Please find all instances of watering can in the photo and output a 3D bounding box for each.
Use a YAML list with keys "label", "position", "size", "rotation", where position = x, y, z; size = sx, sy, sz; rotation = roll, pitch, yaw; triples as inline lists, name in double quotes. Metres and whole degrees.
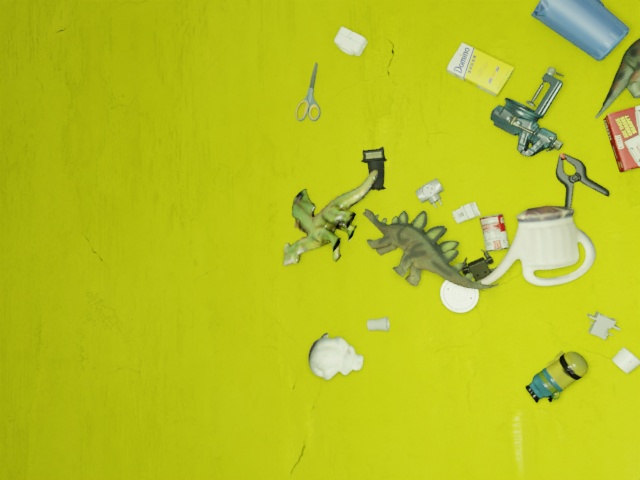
- label: "watering can"
  position: [0.594, 0.022, 1.436]
  size: [0.348, 0.104, 0.224]
  rotation: [-8, 92, -2]

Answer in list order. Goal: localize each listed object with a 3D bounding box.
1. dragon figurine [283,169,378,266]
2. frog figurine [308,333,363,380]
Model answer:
- label: "dragon figurine"
  position: [0.005, -0.084, 1.661]
  size: [0.245, 0.121, 0.409]
  rotation: [30, 95, 25]
- label: "frog figurine"
  position: [0.048, 0.375, 1.611]
  size: [0.160, 0.121, 0.139]
  rotation: [21, 75, 29]
